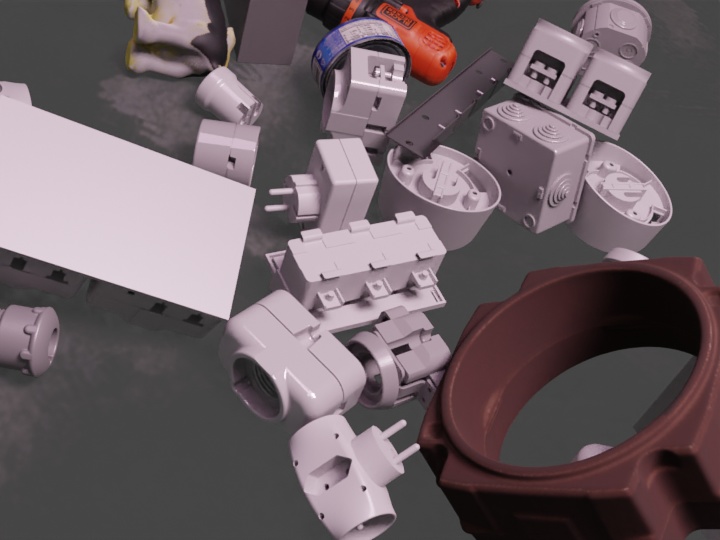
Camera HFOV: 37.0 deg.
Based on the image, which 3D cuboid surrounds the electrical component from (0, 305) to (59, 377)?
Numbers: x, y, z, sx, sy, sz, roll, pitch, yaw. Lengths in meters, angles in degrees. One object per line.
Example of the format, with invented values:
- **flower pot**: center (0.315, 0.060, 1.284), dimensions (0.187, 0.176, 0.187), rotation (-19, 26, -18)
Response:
- **electrical component**: center (-0.235, 0.044, 0.716), dimensions (0.062, 0.048, 0.048), rotation (10, 49, -1)

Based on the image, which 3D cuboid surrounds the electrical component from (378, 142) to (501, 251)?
- **electrical component**: center (0.064, -0.065, 0.894), dimensions (0.099, 0.064, 0.099), rotation (9, 49, -11)

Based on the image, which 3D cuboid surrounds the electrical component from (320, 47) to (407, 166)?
- **electrical component**: center (0.000, -0.139, 0.917), dimensions (0.056, 0.089, 0.050), rotation (9, 49, -12)

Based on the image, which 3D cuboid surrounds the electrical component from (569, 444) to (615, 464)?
- **electrical component**: center (0.170, 0.170, 0.734), dimensions (0.054, 0.059, 0.095), rotation (11, 49, -9)

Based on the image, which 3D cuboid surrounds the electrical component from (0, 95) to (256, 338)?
- **electrical component**: center (-0.178, -0.031, 0.751), dimensions (0.186, 0.060, 0.105), rotation (20, 61, -21)

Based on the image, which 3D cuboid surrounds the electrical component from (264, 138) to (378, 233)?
- **electrical component**: center (-0.037, -0.056, 0.840), dimensions (0.076, 0.083, 0.047), rotation (-6, 53, -23)

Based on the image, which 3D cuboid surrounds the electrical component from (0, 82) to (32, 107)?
- **electrical component**: center (-0.289, -0.111, 0.820), dimensions (0.077, 0.044, 0.079), rotation (-9, 37, -24)

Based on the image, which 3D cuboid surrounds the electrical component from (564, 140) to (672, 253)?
- **electrical component**: center (0.225, -0.064, 0.947), dimensions (0.099, 0.064, 0.099), rotation (10, 49, -11)

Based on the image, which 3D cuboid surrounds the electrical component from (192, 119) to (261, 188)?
- **electrical component**: center (-0.108, -0.093, 0.867), dimensions (0.047, 0.055, 0.055), rotation (11, 49, -5)

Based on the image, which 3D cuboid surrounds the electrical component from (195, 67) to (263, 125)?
- **electrical component**: center (-0.111, -0.144, 0.919), dimensions (0.046, 0.040, 0.040), rotation (41, 51, 9)

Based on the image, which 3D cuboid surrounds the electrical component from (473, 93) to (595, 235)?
- **electrical component**: center (0.142, -0.089, 0.910), dimensions (0.048, 0.099, 0.100), rotation (-24, 47, -34)

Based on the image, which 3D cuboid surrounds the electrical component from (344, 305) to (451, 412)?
- **electrical component**: center (0.024, 0.067, 0.774), dimensions (0.057, 0.058, 0.078), rotation (-16, 58, -33)

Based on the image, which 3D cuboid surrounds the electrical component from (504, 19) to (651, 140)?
- **electrical component**: center (0.198, -0.175, 0.972), dimensions (0.105, 0.060, 0.186), rotation (28, 16, 6)

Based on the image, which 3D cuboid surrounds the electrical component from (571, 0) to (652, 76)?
- **electrical component**: center (0.253, -0.232, 1.088), dimensions (0.080, 0.080, 0.051), rotation (18, 54, -3)

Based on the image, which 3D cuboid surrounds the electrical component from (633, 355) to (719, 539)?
- **electrical component**: center (0.289, 0.153, 0.757), dimensions (0.060, 0.105, 0.186), rotation (-12, 56, -27)

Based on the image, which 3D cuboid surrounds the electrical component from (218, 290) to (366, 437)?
- **electrical component**: center (-0.051, 0.068, 0.750), dimensions (0.095, 0.053, 0.059), rotation (43, 51, 18)

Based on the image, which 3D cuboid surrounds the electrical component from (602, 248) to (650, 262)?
- **electrical component**: center (0.212, 0.016, 0.873), dimensions (0.048, 0.066, 0.055), rotation (27, 81, 5)

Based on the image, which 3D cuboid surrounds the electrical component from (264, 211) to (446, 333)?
- **electrical component**: center (0.000, 0.000, 0.818), dimensions (0.121, 0.063, 0.078), rotation (-12, 56, -27)

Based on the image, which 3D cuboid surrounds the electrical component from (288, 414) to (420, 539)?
- **electrical component**: center (0.002, 0.129, 0.707), dimensions (0.079, 0.043, 0.077), rotation (-35, 60, 8)
